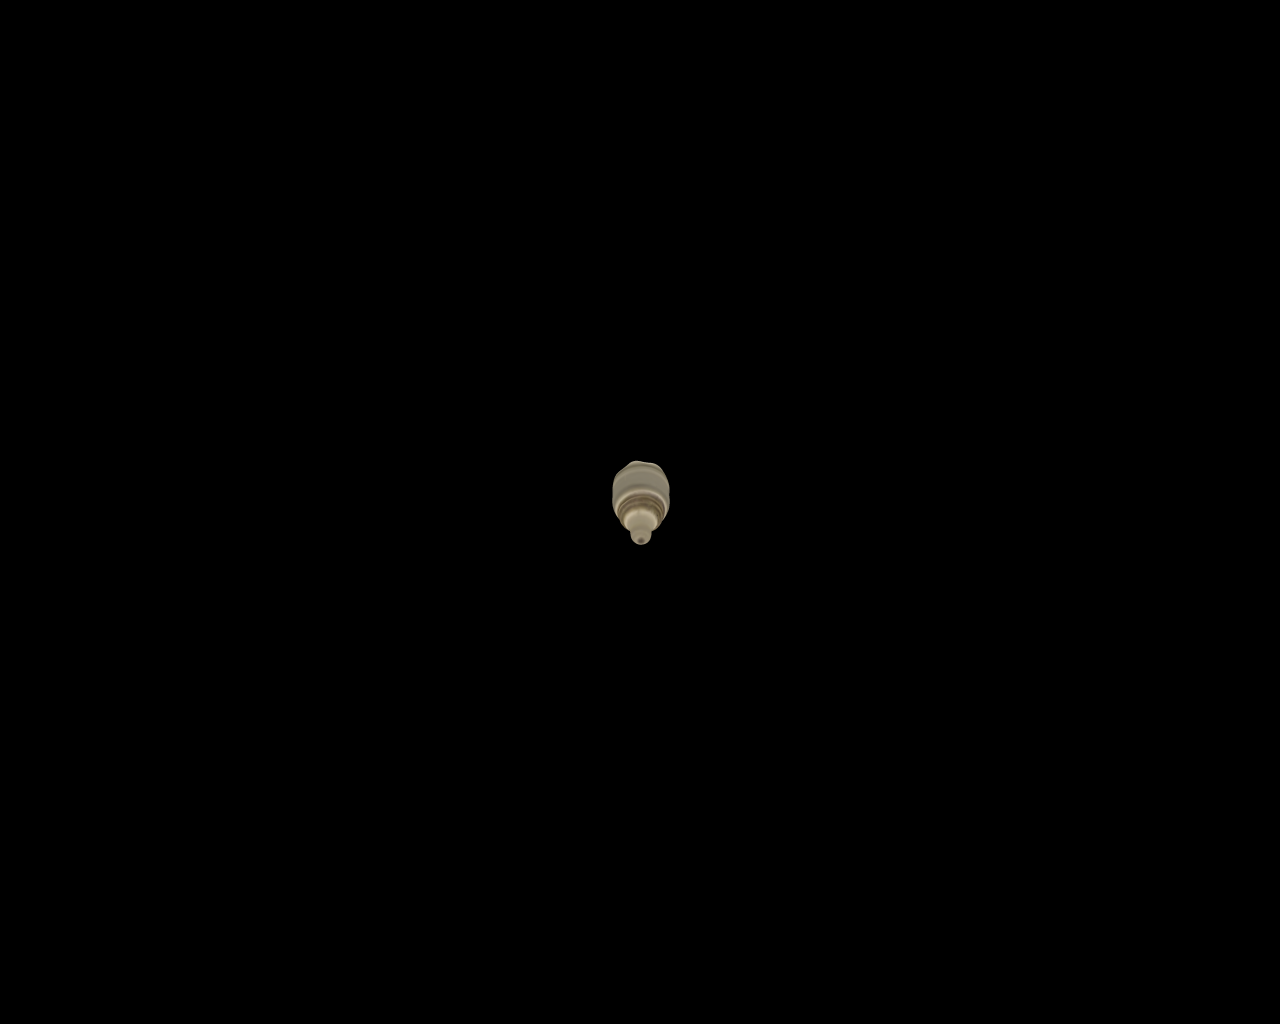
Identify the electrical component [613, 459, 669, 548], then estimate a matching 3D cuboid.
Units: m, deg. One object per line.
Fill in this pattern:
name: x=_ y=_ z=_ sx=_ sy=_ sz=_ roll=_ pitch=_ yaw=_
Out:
electrical component: x=0.001 y=-0.003 z=0.650 sx=0.035 sy=0.035 sz=0.061 roll=0 pitch=40 yaw=0
